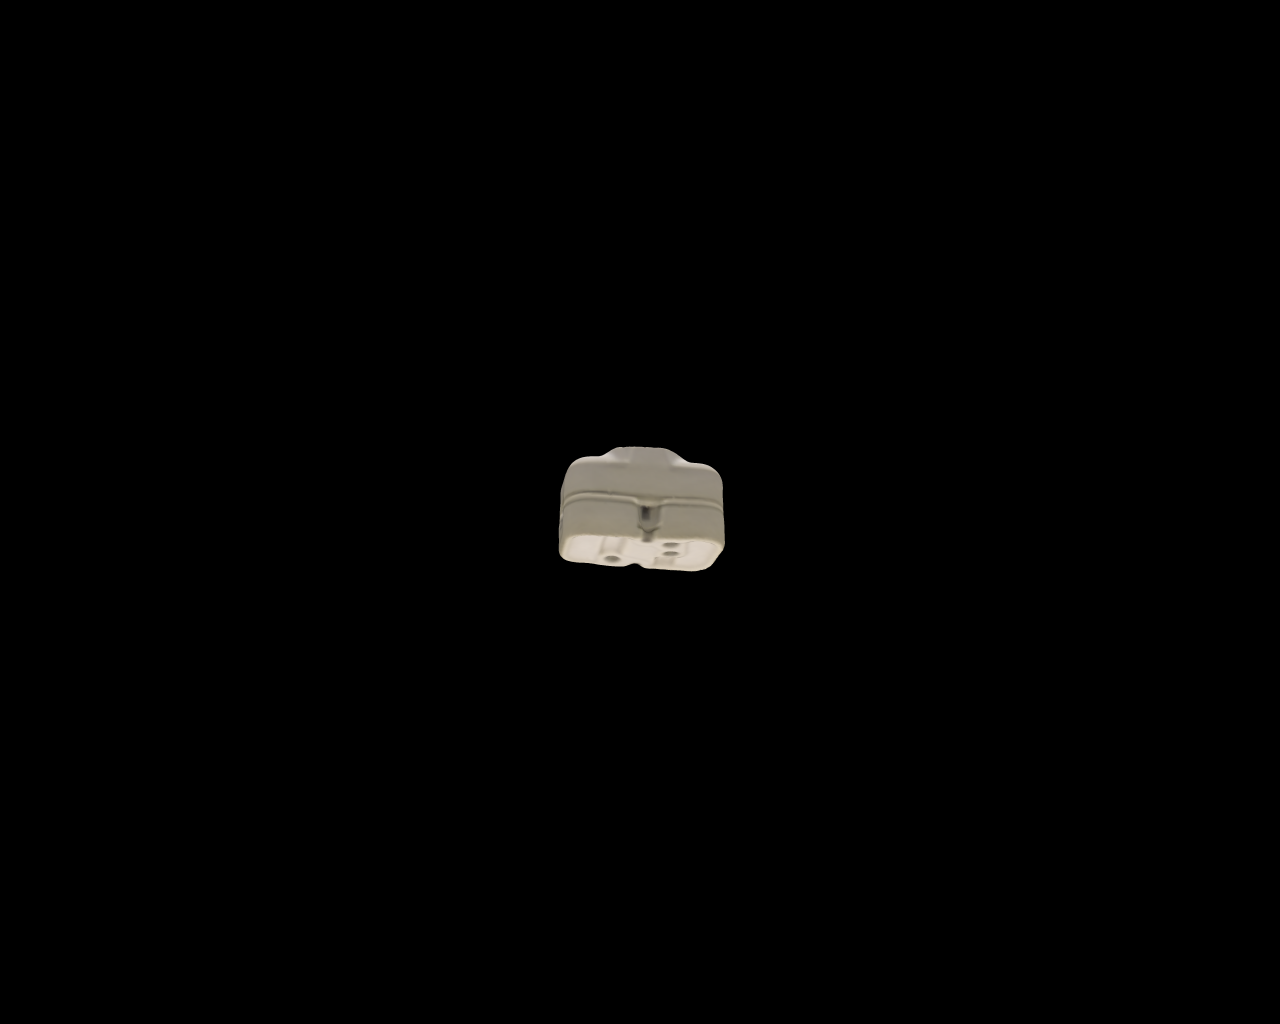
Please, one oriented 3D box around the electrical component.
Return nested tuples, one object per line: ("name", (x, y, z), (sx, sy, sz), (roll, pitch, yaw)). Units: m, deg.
("electrical component", (0.001, -0.003, 0.650), (0.095, 0.059, 0.053), (4, -24, -9))
